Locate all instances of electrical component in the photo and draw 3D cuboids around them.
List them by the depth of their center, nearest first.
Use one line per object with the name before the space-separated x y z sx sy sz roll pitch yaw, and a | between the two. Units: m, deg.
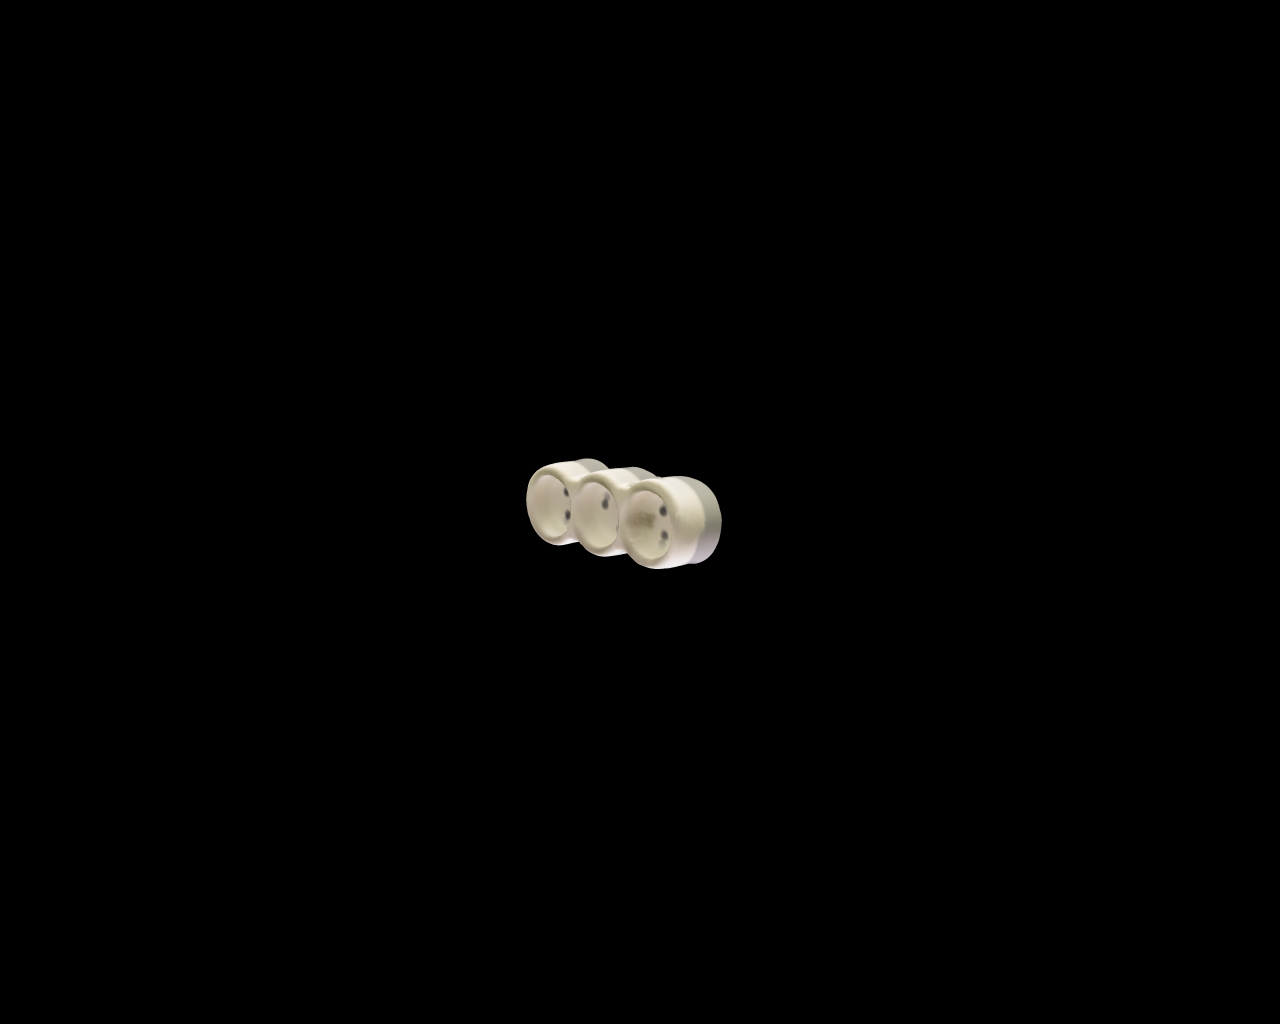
electrical component | 0.001 -0.003 0.650 0.074 0.052 0.138 -10 15 -42
